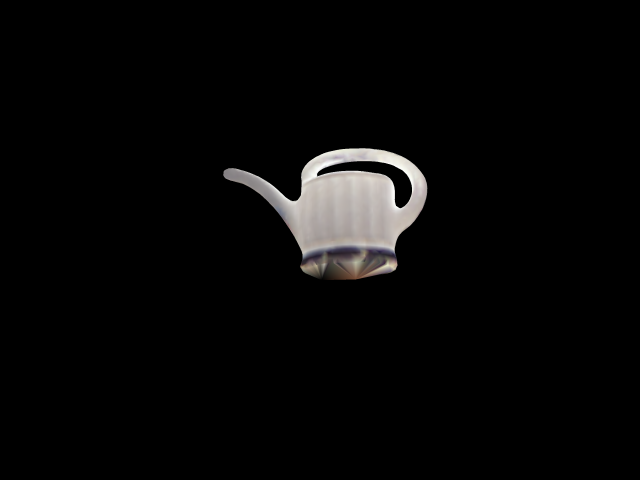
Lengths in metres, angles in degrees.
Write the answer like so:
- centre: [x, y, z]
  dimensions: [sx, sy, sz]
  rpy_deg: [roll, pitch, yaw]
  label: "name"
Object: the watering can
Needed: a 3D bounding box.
- centre: [0.003, -0.043, 0.850]
  dimensions: [0.347, 0.228, 0.102]
  rpy_deg: [-4, -20, 11]
  label: "watering can"
